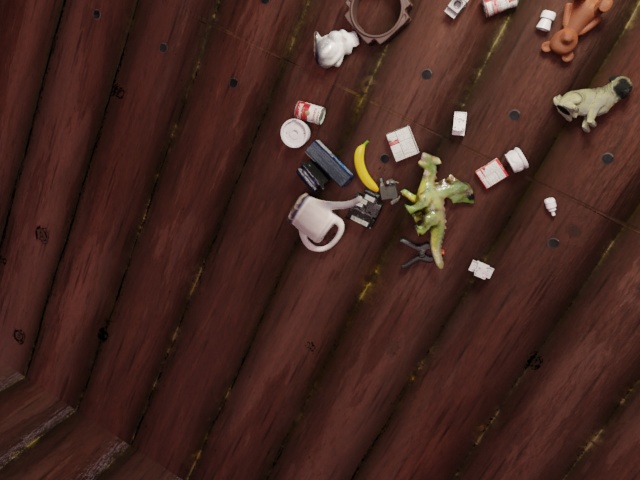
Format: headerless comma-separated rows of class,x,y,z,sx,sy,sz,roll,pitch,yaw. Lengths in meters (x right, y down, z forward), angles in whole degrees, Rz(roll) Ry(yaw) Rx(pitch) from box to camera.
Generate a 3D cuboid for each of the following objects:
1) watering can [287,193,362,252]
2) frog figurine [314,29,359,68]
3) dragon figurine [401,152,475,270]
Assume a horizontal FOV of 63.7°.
watering can,0.006,-0.099,1.959,0.225,0.106,0.340,37,128,4
frog figurine,0.060,-0.680,1.834,0.159,0.126,0.134,1,136,7
dragon figurine,0.440,-0.121,1.852,0.241,0.123,0.409,-27,95,12
